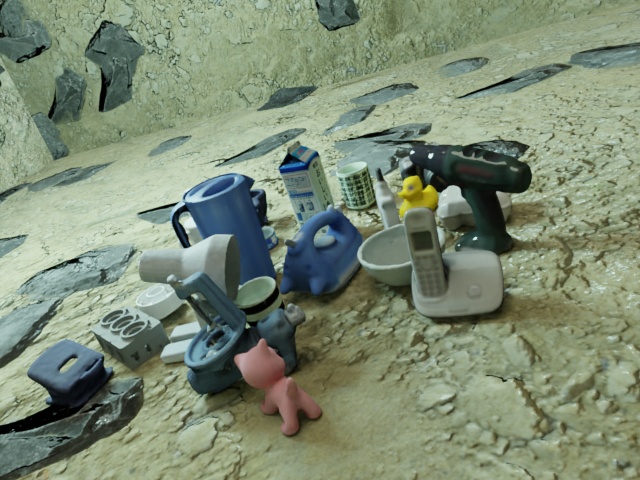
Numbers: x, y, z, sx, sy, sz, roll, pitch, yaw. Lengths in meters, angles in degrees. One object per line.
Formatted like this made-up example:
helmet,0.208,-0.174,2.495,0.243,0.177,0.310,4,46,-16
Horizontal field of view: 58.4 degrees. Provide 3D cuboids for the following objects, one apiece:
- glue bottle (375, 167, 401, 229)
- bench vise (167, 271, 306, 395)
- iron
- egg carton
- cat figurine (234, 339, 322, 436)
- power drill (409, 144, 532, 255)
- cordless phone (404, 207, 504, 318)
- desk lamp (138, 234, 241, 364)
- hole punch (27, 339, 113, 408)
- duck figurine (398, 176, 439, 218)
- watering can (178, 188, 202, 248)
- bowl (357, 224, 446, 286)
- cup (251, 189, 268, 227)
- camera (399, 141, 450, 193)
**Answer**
glue bottle,0.139,-0.069,1.179,0.037,0.173,0.078,-17,25,3
bench vise,-0.139,0.126,0.912,0.208,0.220,0.121,-26,26,-16
iron,0.011,0.004,1.155,0.118,0.142,0.259,-1,30,33
egg carton,0.319,-0.074,1.189,0.150,0.069,0.107,-9,26,19
cat figurine,-0.067,0.201,0.830,0.067,0.118,0.127,-32,28,-27
power drill,0.280,-0.079,1.060,0.228,0.209,0.076,6,34,42
cordless phone,0.209,0.030,0.910,0.147,0.185,0.094,-9,27,21
desk lamp,-0.221,0.100,1.030,0.203,0.214,0.118,-13,25,11
hole punch,-0.455,0.240,1.049,0.100,0.091,0.109,-5,28,27
duck figurine,0.219,-0.105,1.303,0.105,0.086,0.077,-30,27,-24
watering can,-0.270,-0.042,1.381,0.100,0.194,0.173,-5,28,28
bowl,0.158,0.037,1.065,0.167,0.075,0.167,-15,25,7
cup,-0.167,-0.073,1.493,0.092,0.095,0.117,-27,26,-18
camera,0.267,-0.171,1.390,0.143,0.101,0.137,-14,25,9
